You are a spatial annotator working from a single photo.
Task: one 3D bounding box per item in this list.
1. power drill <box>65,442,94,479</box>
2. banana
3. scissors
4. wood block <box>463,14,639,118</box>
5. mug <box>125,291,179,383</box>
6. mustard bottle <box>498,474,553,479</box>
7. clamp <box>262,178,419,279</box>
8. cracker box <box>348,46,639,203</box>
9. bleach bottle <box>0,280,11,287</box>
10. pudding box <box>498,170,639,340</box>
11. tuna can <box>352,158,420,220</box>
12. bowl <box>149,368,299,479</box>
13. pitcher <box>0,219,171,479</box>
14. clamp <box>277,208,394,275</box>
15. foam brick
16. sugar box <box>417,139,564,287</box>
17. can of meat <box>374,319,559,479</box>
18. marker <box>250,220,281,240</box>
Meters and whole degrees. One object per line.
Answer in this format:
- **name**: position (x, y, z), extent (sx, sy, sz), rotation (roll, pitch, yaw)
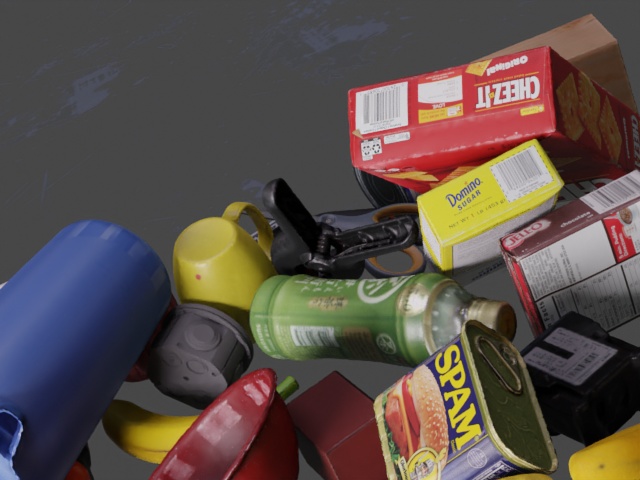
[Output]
- **power drill**: position (-0.265, 0.208, 0.829), extent (0.187, 0.057, 0.184), rotation (-28, 25, -3)
- **banana**: position (-0.106, 0.146, 0.827), extent (0.198, 0.037, 0.069), rotation (-10, 24, 32)
- **scissors**: position (0.014, 0.001, 0.945), extent (0.202, 0.016, 0.096), rotation (-2, 47, 11)
- **wood block**: position (0.183, -0.125, 1.016), extent (0.206, 0.090, 0.091), rotation (-21, 25, 9)
- **mug**: position (-0.164, 0.078, 0.956), extent (0.093, 0.081, 0.117), rotation (-27, 25, -4)
- **mustard bottle**: position (0.106, 0.195, 0.506), extent (0.096, 0.058, 0.192), rotation (-26, 25, 1)
- **clamp**: position (-0.006, 0.001, 0.854), extent (0.172, 0.120, 0.039), rotation (-46, 21, 61)
- **cracker box**: position (0.146, -0.077, 0.845), extent (0.164, 0.072, 0.213), rotation (-8, -13, 32)
- **bleach bottle**: position (-0.276, 0.097, 1.013), extent (0.102, 0.068, 0.251), rotation (-26, 19, -4)
- **pudding box**: position (0.189, 0.018, 0.734), extent (0.113, 0.090, 0.039), rotation (-26, 27, -1)
- **tuna can**: position (0.069, -0.056, 0.995), extent (0.033, 0.086, 0.086), rotation (-36, 27, -18)
- **bowl**: position (-0.063, 0.163, 0.692), extent (0.162, 0.055, 0.162), rotation (-46, 11, 12)
- **pitcher**: position (-0.215, 0.098, 0.793), extent (0.149, 0.145, 0.242), rotation (7, 38, 20)
- **clamp**: position (-0.028, 0.028, 0.978), extent (0.210, 0.036, 0.164), rotation (-18, 35, 8)
- **foam brick**: position (0.017, 0.133, 0.716), extent (0.051, 0.053, 0.078), rotation (-33, 26, -15)
- **sugar box**: position (0.123, -0.012, 0.790), extent (0.093, 0.048, 0.176), rotation (-26, -13, 0)
- **can of meat**: position (0.084, 0.113, 0.638), extent (0.084, 0.057, 0.102), rotation (-42, 36, 28)
- **marker**: position (-0.077, 0.010, 1.081), extent (0.121, 0.020, 0.020), rotation (-33, 26, -15)
